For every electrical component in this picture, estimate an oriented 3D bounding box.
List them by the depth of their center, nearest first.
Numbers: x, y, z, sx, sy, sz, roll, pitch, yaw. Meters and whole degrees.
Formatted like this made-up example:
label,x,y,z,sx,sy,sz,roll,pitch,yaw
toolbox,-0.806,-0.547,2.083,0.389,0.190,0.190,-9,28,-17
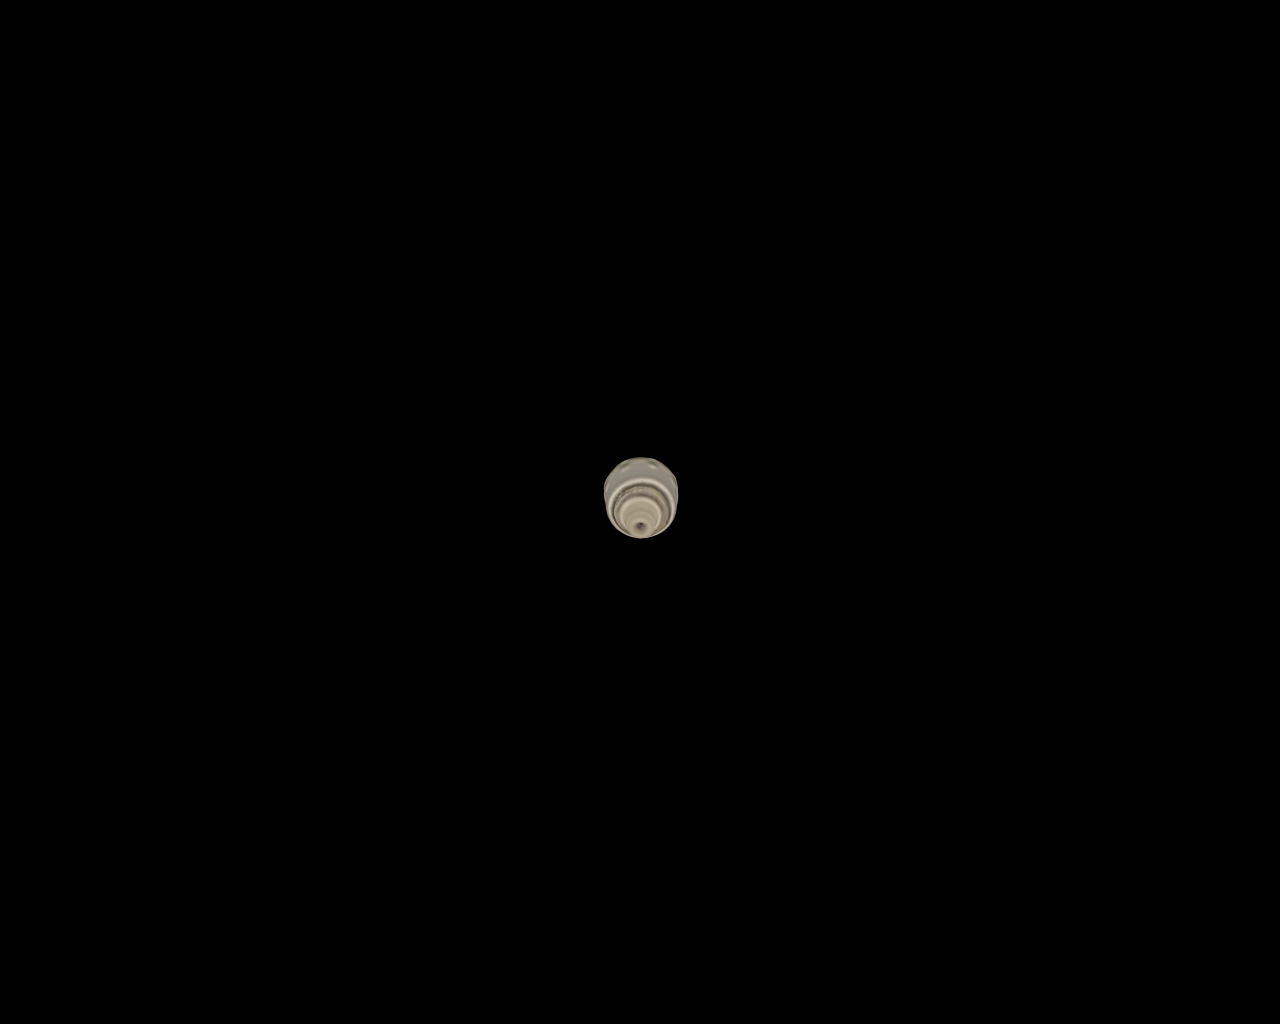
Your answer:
label,x,y,z,sx,sy,sz,roll,pitch,yaw
electrical component,0.001,-0.003,0.650,0.048,0.048,0.062,0,24,0
